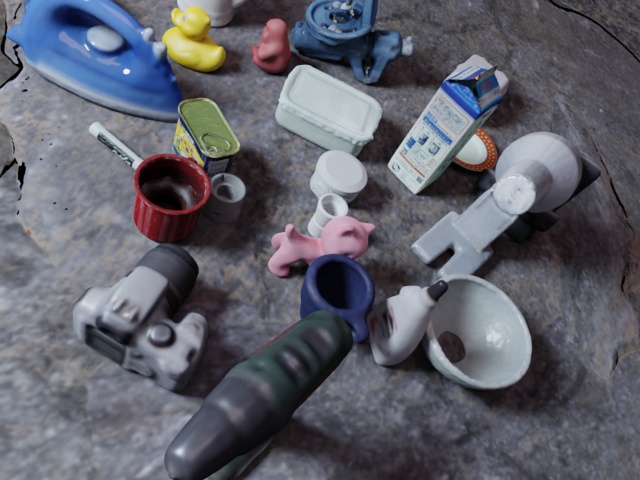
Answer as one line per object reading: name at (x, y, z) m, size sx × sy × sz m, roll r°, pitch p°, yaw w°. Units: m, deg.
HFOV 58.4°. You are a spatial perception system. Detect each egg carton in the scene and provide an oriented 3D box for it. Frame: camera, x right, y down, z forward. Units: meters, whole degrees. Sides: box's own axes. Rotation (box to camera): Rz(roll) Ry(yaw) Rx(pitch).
egg carton at (0.306, -0.302, 1.133) m, size 0.107 × 0.069 × 0.150 m, roll 40°, pitch 51°, yaw 5°

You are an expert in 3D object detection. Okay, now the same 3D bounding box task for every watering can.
watering can at (-0.164, -0.461, 0.948) m, size 0.173 × 0.194 × 0.101 m, roll 13°, pitch 54°, yaw -16°

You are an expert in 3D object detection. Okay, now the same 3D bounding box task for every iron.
iron at (-0.292, -0.275, 0.799) m, size 0.258 × 0.141 × 0.119 m, roll 26°, pitch 51°, yaw -6°

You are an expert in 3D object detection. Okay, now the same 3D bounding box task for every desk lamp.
desk lamp at (0.271, -0.048, 0.854) m, size 0.118 × 0.213 × 0.204 m, roll 46°, pitch 52°, yaw 10°

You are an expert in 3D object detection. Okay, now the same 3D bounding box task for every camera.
camera at (-0.179, 0.073, 0.642) m, size 0.143 × 0.100 × 0.137 m, roll 31°, pitch 51°, yaw -2°

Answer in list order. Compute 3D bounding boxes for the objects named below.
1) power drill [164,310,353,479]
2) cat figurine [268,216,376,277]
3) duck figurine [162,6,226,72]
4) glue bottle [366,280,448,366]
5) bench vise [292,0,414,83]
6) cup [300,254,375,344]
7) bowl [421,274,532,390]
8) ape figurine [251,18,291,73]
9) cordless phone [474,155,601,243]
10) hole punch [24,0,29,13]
power drill at (-0.067, 0.167, 0.560) m, size 0.075 × 0.208 × 0.230 m, roll 44°, pitch 52°, yaw 9°
cat figurine at (0.007, 0.003, 0.762) m, size 0.128 × 0.117 × 0.067 m, roll 10°, pitch 55°, yaw -18°
duck figurine at (-0.196, -0.327, 0.913) m, size 0.104 × 0.086 × 0.077 m, roll 29°, pitch 51°, yaw -4°
glue bottle at (0.111, 0.093, 0.713) m, size 0.037 × 0.173 × 0.078 m, roll -1°, pitch 59°, yaw -24°
bench vise at (0.075, -0.395, 0.995) m, size 0.208 × 0.219 × 0.121 m, roll 2°, pitch 57°, yaw -23°
cup at (0.018, 0.088, 0.724) m, size 0.092 × 0.095 × 0.117 m, roll -15°, pitch 65°, yaw -31°
bowl at (0.200, 0.135, 0.788) m, size 0.168 × 0.074 × 0.167 m, roll 12°, pitch 54°, yaw -17°
ape figurine at (-0.080, -0.333, 0.965) m, size 0.076 × 0.092 × 0.078 m, roll 35°, pitch 51°, yaw 1°
cordless phone at (0.352, -0.095, 0.941) m, size 0.147 × 0.185 × 0.094 m, roll 32°, pitch 51°, yaw -1°
hole punch at (-0.390, -0.382, 0.859) m, size 0.109 × 0.091 × 0.101 m, roll 4°, pitch 57°, yaw -22°
